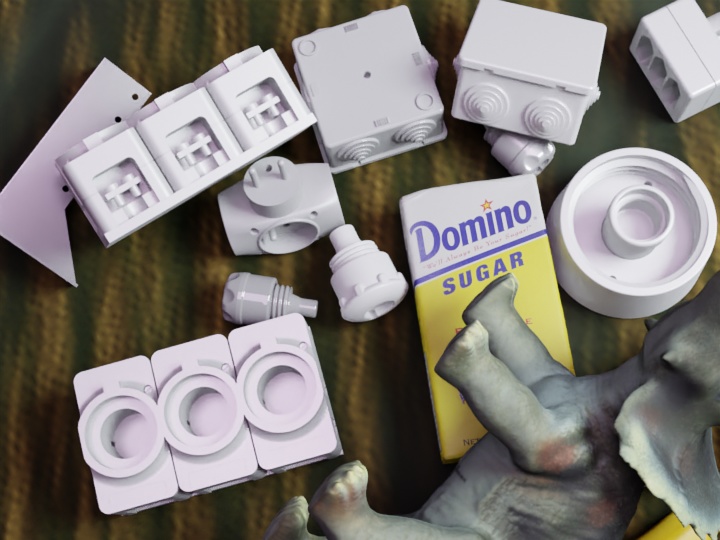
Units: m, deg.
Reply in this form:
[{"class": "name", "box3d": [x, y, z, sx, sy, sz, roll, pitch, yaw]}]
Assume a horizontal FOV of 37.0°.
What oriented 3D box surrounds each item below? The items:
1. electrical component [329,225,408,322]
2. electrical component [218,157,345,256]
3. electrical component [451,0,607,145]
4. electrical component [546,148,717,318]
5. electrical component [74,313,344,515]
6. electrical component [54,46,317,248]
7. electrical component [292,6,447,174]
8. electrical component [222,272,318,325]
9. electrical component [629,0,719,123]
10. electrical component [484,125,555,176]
[{"class": "electrical component", "box3d": [0.000, 0.000, 0.711, 0.048, 0.048, 0.062, -25, 69, -3]}, {"class": "electrical component", "box3d": [-0.054, -0.048, 0.707, 0.077, 0.079, 0.044, -16, 64, -1]}, {"class": "electrical component", "box3d": [0.112, -0.132, 0.716, 0.100, 0.048, 0.099, 15, 42, 7]}, {"class": "electrical component", "box3d": [0.177, -0.027, 0.698, 0.108, 0.060, 0.108, -1, 76, 3]}, {"class": "electrical component", "box3d": [-0.095, 0.092, 0.683, 0.150, 0.061, 0.089, -15, 76, -1]}, {"class": "electrical component", "box3d": [-0.115, -0.080, 0.696, 0.150, 0.089, 0.061, -32, 97, -13]}, {"class": "electrical component", "box3d": [0.006, -0.125, 0.739, 0.100, 0.048, 0.099, -18, 76, -1]}, {"class": "electrical component", "box3d": [-0.059, 0.022, 0.713, 0.061, 0.035, 0.035, 8, 77, 3]}, {"class": "electrical component", "box3d": [0.236, -0.151, 0.733, 0.077, 0.047, 0.065, -26, 76, -3]}, {"class": "electrical component", "box3d": [0.102, -0.091, 0.732, 0.035, 0.035, 0.061, -42, 75, -7]}]
